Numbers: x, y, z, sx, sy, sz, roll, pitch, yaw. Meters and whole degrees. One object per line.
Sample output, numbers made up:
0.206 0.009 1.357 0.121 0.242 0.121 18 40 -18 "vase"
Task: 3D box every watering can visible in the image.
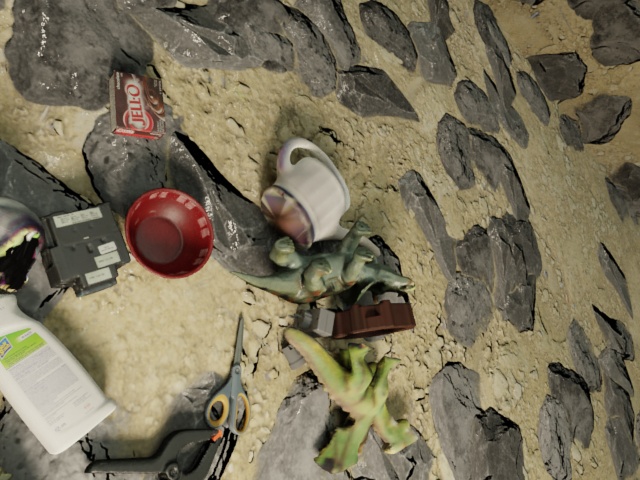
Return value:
0.003 -0.056 1.121 0.103 0.345 0.228 -20 19 47 "watering can"

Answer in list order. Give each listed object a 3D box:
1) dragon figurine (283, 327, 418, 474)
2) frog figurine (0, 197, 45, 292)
0.055 0.334 1.019 0.407 0.246 0.121 25 -23 -34 "dragon figurine"
-0.464 -0.018 0.697 0.160 0.123 0.136 34 -2 11 "frog figurine"
